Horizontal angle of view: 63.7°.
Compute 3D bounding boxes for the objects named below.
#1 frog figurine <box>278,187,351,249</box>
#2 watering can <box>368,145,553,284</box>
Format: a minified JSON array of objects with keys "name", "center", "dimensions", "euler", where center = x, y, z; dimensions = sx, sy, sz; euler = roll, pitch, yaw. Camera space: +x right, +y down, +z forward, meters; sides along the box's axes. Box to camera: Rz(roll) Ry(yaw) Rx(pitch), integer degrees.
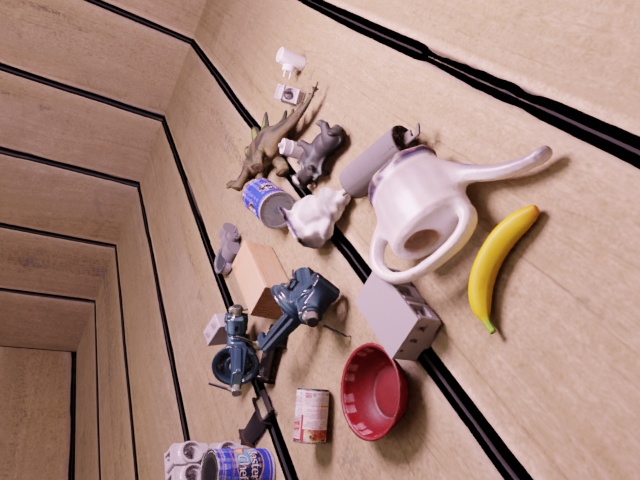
[{"name":"frog figurine","center":[0.004,-0.059,1.180],"dimensions":[0.159,0.120,0.140],"euler":[-30,32,2]},{"name":"watering can","center":[0.200,-0.077,0.861],"dimensions":[0.343,0.103,0.229],"euler":[-44,42,24]}]
